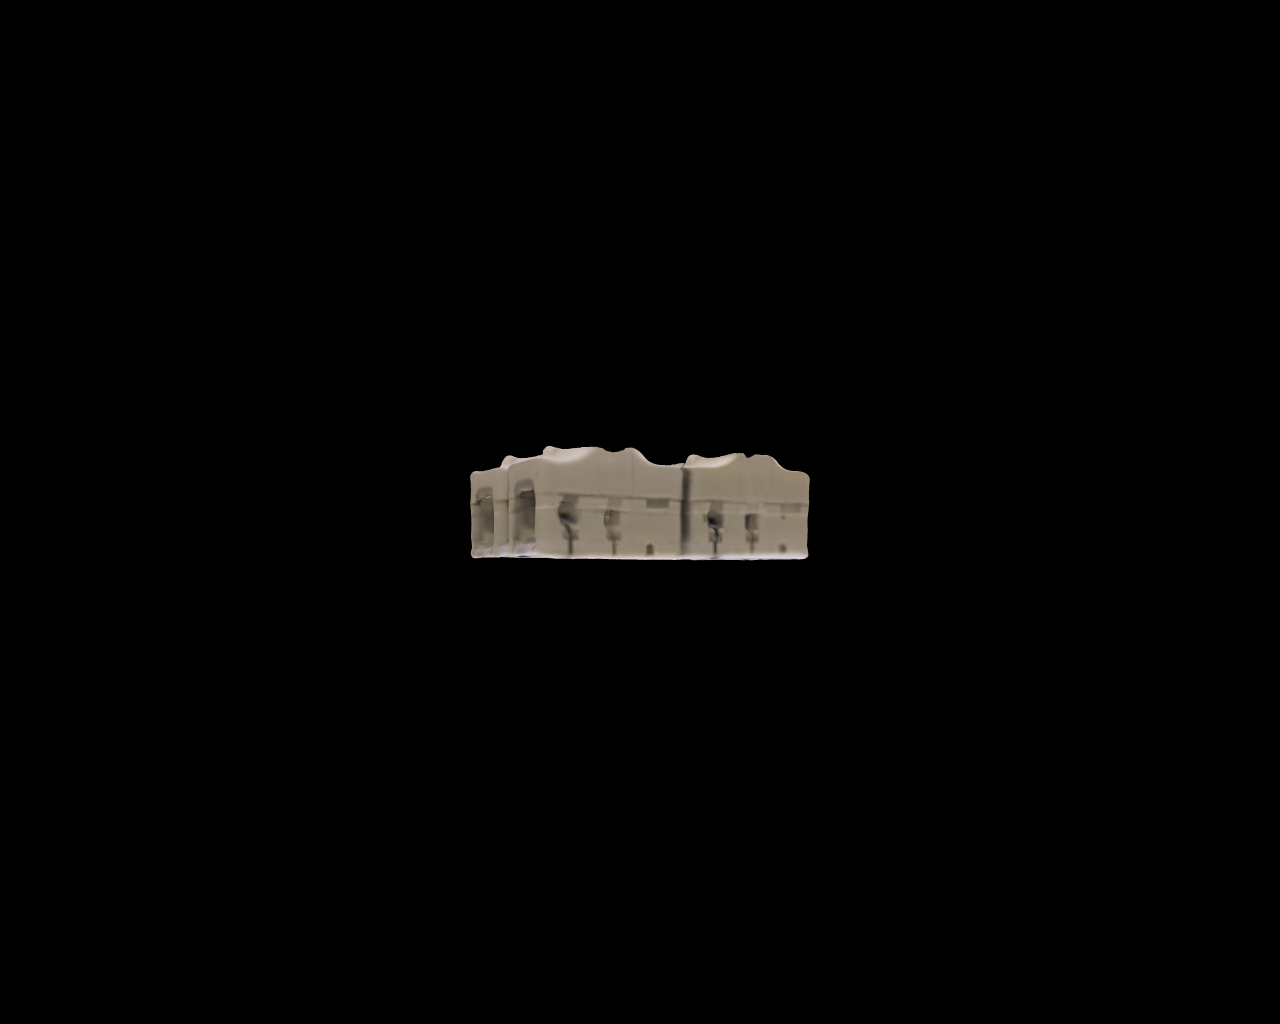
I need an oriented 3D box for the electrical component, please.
[{"bbox_3d":[0.001,-0.003,0.650,0.186,0.060,0.105,2,-3,-31],"label":"electrical component"}]
